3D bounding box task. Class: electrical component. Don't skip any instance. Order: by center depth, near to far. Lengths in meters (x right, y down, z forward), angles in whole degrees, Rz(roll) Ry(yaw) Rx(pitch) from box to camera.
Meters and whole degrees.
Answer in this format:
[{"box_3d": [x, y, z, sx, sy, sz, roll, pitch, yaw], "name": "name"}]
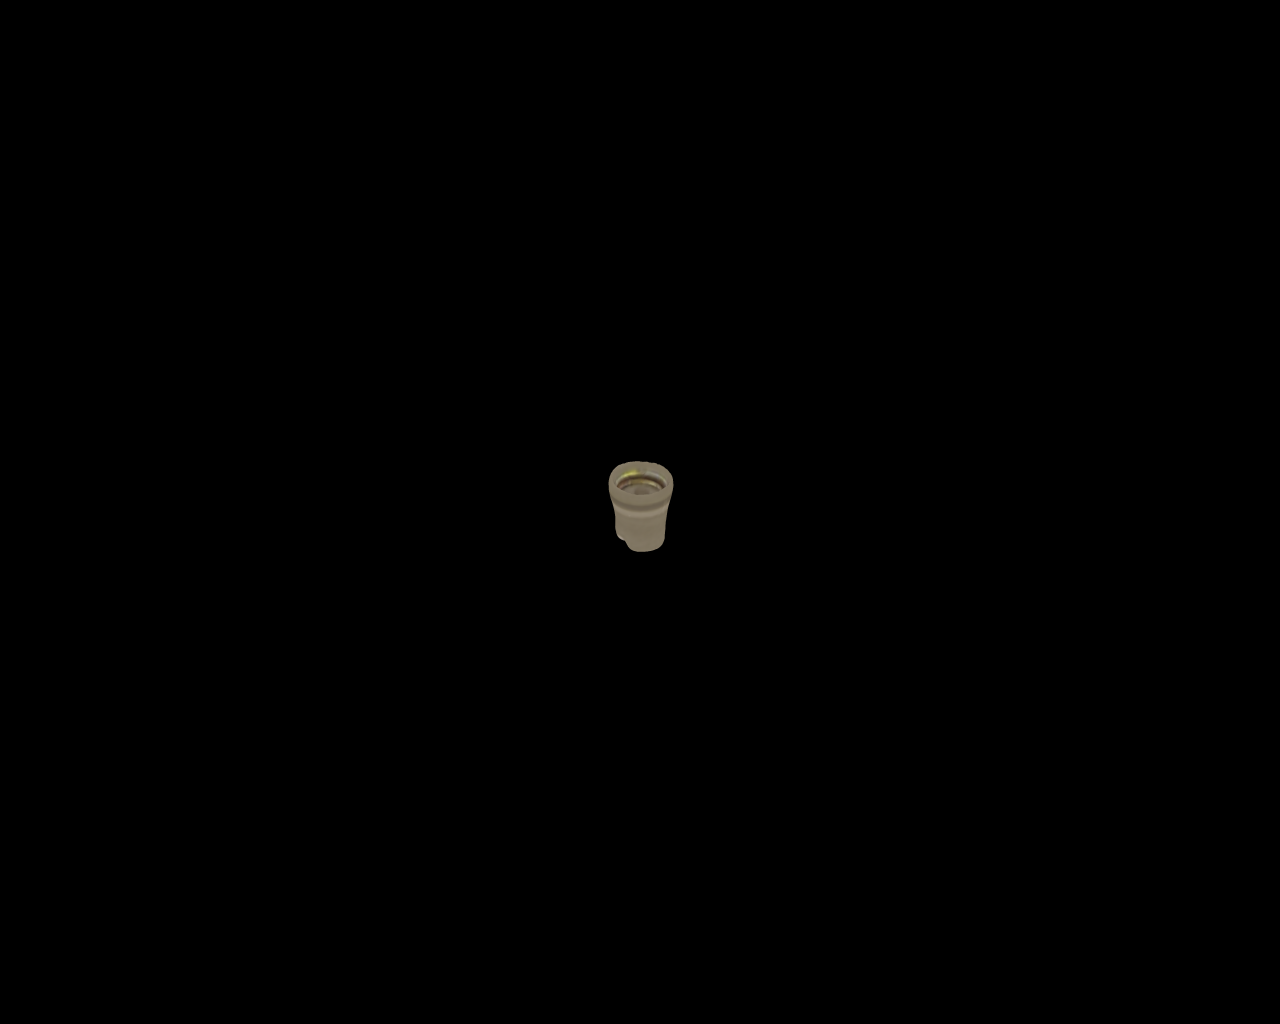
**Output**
[{"box_3d": [0.001, -0.003, 0.650, 0.040, 0.046, 0.040, 0, 34, 0], "name": "electrical component"}]
